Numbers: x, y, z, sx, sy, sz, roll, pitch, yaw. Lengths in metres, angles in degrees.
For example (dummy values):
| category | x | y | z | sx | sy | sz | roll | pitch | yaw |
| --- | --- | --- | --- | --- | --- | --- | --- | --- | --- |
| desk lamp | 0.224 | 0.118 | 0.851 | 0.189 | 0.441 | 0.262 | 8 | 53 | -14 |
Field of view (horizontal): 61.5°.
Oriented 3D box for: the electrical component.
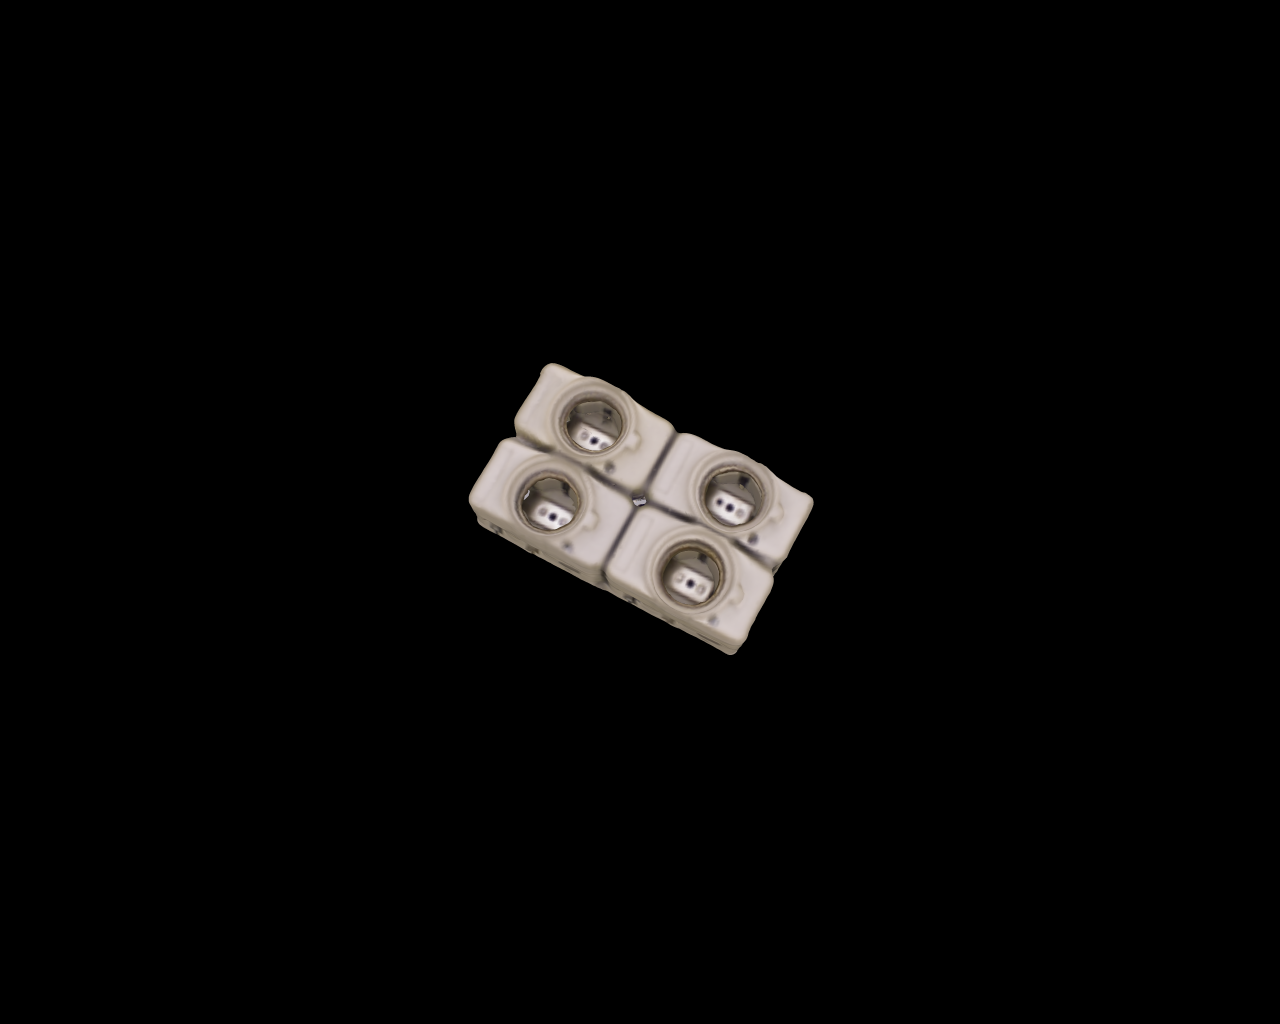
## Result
| category | x | y | z | sx | sy | sz | roll | pitch | yaw |
| --- | --- | --- | --- | --- | --- | --- | --- | --- | --- |
| electrical component | 0.001 | -0.003 | 0.650 | 0.186 | 0.105 | 0.060 | 27 | -14 | 7 |
